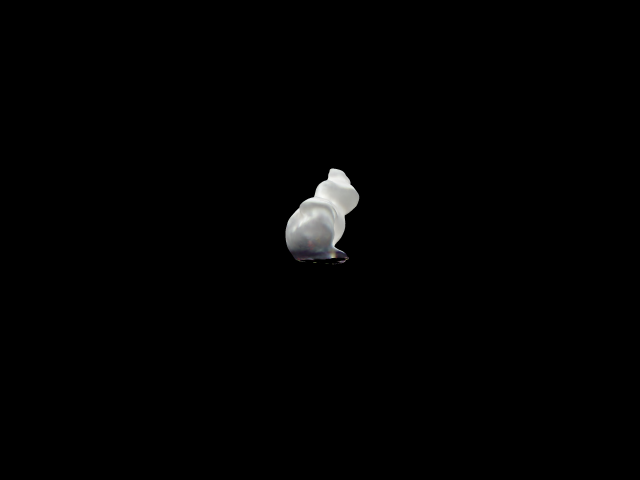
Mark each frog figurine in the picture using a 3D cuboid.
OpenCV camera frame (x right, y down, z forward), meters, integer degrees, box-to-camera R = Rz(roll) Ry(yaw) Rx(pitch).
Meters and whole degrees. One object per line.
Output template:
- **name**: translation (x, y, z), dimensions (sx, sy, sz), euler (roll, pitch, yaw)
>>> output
- **frog figurine**: translation (0.003, -0.043, 0.850), dimensions (0.122, 0.161, 0.136), euler (-3, -10, 16)
